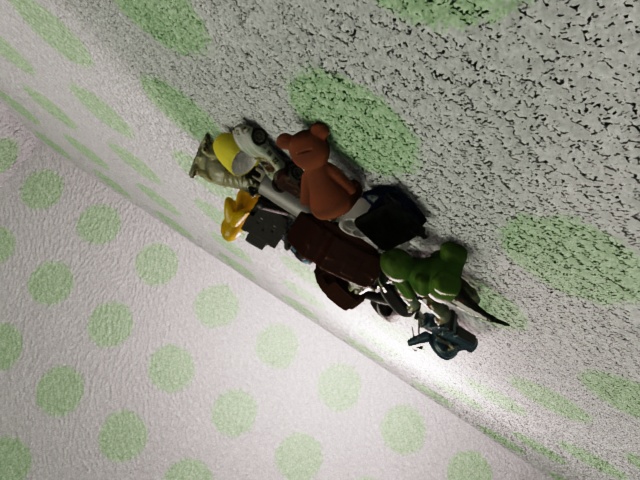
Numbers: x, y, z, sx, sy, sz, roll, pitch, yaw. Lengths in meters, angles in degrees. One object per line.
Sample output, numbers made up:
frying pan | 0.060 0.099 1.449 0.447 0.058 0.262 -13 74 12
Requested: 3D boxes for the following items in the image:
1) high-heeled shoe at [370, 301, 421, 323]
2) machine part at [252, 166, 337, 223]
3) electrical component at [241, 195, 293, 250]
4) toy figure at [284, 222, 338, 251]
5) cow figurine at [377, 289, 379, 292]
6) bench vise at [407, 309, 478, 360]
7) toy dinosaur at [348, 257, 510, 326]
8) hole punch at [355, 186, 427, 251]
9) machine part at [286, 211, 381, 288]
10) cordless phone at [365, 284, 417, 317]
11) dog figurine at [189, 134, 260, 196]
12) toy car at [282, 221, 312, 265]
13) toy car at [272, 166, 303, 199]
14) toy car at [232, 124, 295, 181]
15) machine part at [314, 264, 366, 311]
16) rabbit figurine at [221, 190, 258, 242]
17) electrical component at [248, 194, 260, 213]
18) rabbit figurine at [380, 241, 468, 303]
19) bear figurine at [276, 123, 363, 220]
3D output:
high-heeled shoe | 0.218 0.192 1.672 0.249 0.086 0.145 6 149 47
machine part | -0.067 -0.107 1.353 0.243 0.079 0.079 33 165 4
electrical component | -0.149 -0.041 1.482 0.115 0.134 0.058 30 -162 -6
toy figure | -0.002 -0.003 1.390 0.180 0.089 0.082 2 -151 -16
cow figurine | 0.119 0.092 1.589 0.167 0.068 0.098 32 159 -4
bench vise | 0.334 0.286 1.591 0.223 0.129 0.240 18 149 -24
toy dinosaur | 0.246 0.099 1.286 0.405 0.131 0.192 6 150 47
hole punch | 0.147 -0.055 1.095 0.116 0.092 0.142 -25 122 36
machine part | 0.037 0.018 1.242 0.201 0.087 0.202 25 -173 -27
cordless phone | 0.174 0.158 1.506 0.184 0.088 0.146 8 176 25
dog figurine | -0.246 -0.190 1.460 0.190 0.121 0.172 22 -156 -21
toy car | -0.054 -0.008 1.572 0.161 0.103 0.109 50 171 0
toy car | -0.019 -0.102 1.231 0.202 0.053 0.089 29 149 -28
toy car | -0.124 -0.193 1.247 0.201 0.056 0.074 43 162 -33
machine part | 0.057 0.106 1.473 0.179 0.056 0.179 40 -152 -27
rabbit figurine | -0.236 -0.071 1.630 0.122 0.173 0.162 36 169 8
electrical component | -0.159 -0.100 1.538 0.078 0.102 0.045 -2 154 25
rabbit figurine | 0.211 0.061 1.150 0.170 0.121 0.159 17 159 5
bear figurine | -0.001 -0.143 1.086 0.132 0.120 0.195 -65 -46 -66
